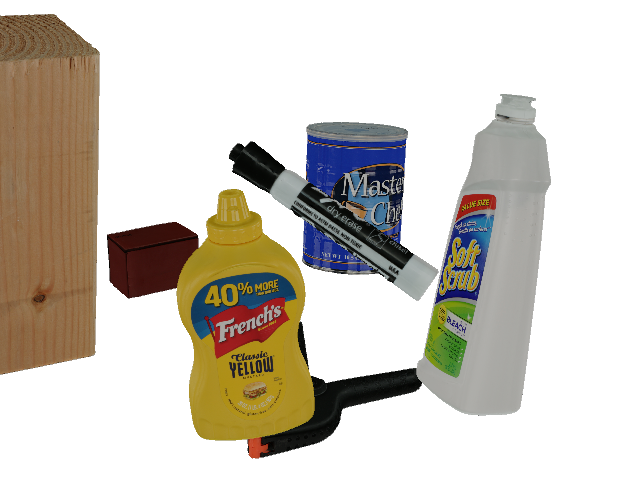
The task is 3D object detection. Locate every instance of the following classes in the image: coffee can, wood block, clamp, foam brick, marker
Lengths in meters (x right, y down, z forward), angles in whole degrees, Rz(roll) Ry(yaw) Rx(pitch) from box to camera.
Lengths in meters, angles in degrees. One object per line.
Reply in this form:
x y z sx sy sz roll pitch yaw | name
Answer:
0.034 -0.046 1.092 0.103 0.140 0.103 2 13 -1 | coffee can
-0.196 -0.028 0.669 0.090 0.206 0.090 -9 31 -30 | wood block
0.000 0.158 1.084 0.165 0.036 0.209 15 30 21 | clamp
-0.165 0.018 1.056 0.078 0.051 0.053 -12 23 -28 | foam brick
0.005 -0.012 0.537 0.121 0.020 0.020 35 4 7 | marker

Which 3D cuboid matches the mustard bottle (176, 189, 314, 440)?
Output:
-0.058 0.054 0.806 0.096 0.192 0.058 -8 21 -9 | mustard bottle

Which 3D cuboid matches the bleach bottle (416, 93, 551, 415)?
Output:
0.136 0.008 0.862 0.068 0.251 0.103 1 14 -20 | bleach bottle
